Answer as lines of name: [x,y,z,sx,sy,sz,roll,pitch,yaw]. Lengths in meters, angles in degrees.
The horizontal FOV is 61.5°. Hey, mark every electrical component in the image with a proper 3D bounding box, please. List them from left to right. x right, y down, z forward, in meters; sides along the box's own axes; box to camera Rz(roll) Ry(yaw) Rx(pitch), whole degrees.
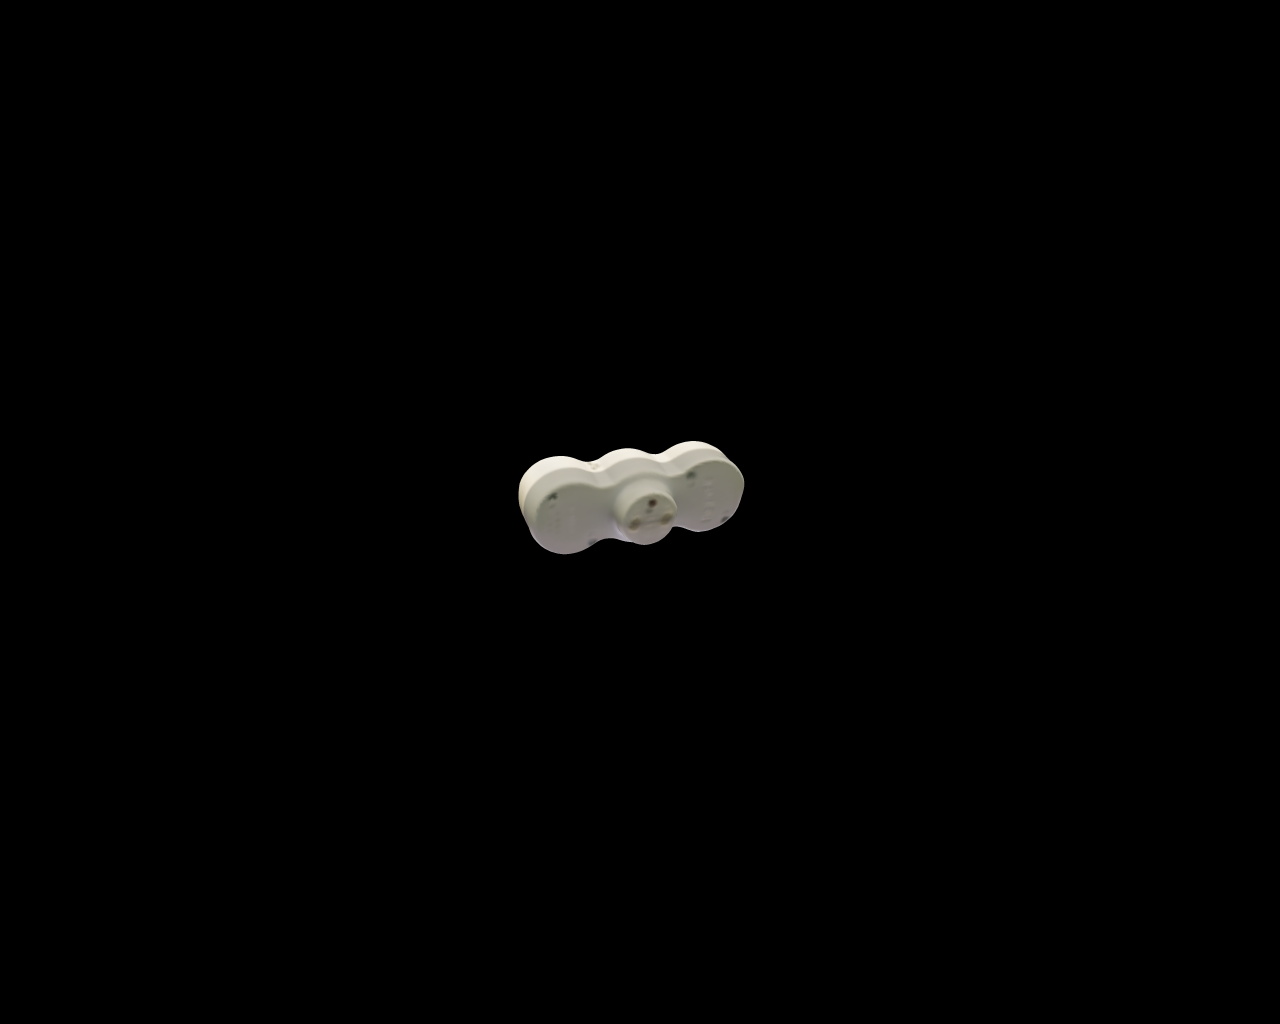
electrical component: [0.001,-0.003,0.650,0.138,0.052,0.074,-8,28,-16]
